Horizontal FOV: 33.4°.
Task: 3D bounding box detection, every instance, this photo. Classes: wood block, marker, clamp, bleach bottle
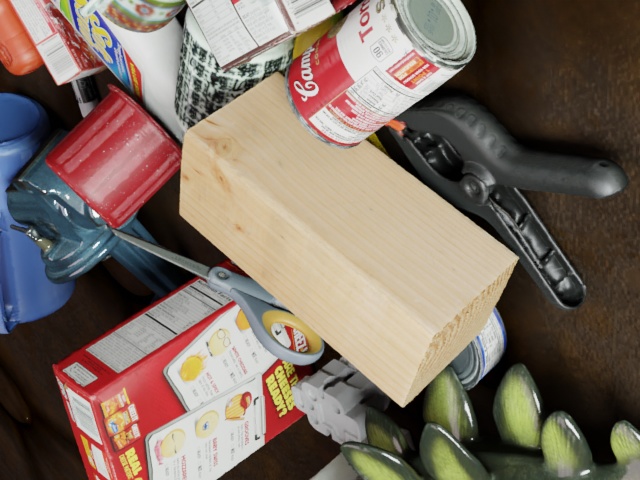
[{"bbox_3d":[0.012,-0.003,0.695,0.206,0.090,0.090,39,147,19],"label":"wood block"},{"bbox_3d":[-0.230,-0.171,0.989,0.020,0.020,0.121,18,132,44],"label":"marker"},{"bbox_3d":[0.111,-0.043,0.647,0.171,0.039,0.120,42,144,18],"label":"clamp"},{"bbox_3d":[-0.150,-0.171,0.847,0.251,0.068,0.103,52,156,2],"label":"bleach bottle"}]

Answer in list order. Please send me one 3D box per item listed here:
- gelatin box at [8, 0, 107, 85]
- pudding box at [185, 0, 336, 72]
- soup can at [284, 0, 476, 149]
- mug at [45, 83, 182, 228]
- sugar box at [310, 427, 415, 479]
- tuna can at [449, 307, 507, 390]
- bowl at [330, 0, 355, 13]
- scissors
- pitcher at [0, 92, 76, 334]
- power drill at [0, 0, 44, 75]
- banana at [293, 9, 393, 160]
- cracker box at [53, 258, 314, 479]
[{"bbox_3d":[-0.220,-0.183,0.918,0.030,0.073,0.089,-26,98,21],"label":"gelatin box"},{"bbox_3d":[-0.051,-0.168,0.643,0.090,0.039,0.113,-12,107,56],"label":"pudding box"},{"bbox_3d":[0.035,-0.108,0.642,0.102,0.068,0.068,-33,92,43],"label":"soup can"},{"bbox_3d":[-0.171,-0.069,0.864,0.117,0.081,0.093,36,169,47],"label":"mug"},{"bbox_3d":[0.059,0.257,0.929,0.048,0.093,0.176,12,128,46],"label":"sugar box"},{"bbox_3d":[0.092,0.065,0.771,0.086,0.033,0.086,32,140,31],"label":"tuna can"},{"bbox_3d":[-0.007,-0.217,0.629,0.162,0.055,0.162,33,141,31],"label":"bowl"},{"bbox_3d":[-0.074,0.046,0.849,0.201,0.096,0.016,15,130,-11],"label":"scissors"},{"bbox_3d":[-0.338,-0.027,1.149,0.149,0.144,0.243,38,141,29],"label":"pitcher"},{"bbox_3d":[-0.358,-0.231,1.065,0.188,0.057,0.184,-16,106,56],"label":"power drill"},{"bbox_3d":[0.028,-0.073,0.730,0.070,0.037,0.198,-5,115,53],"label":"banana"},{"bbox_3d":[-0.109,0.125,0.916,0.072,0.213,0.164,26,137,40],"label":"cracker box"}]
